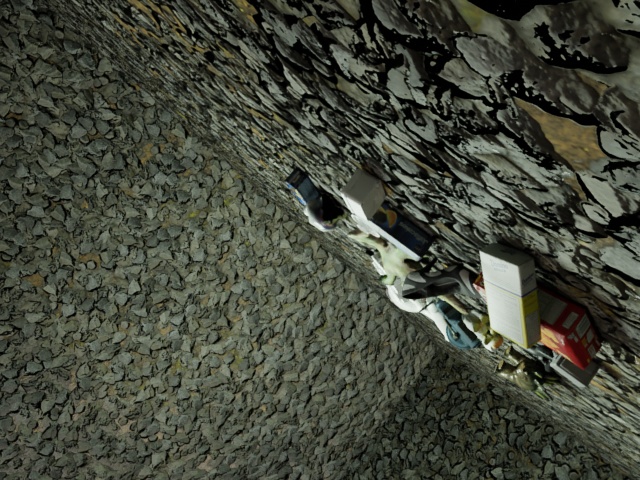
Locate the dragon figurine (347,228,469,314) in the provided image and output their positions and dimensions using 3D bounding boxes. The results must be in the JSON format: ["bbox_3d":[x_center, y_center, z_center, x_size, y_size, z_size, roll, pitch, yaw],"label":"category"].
[{"bbox_3d":[0.266,0.075,1.499,0.413,0.124,0.238,28,163,17],"label":"dragon figurine"}]

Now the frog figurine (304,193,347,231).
[{"bbox_3d":[0.005,-0.088,1.758,0.137,0.124,0.159,21,169,-20],"label":"frog figurine"}]

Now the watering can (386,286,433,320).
[{"bbox_3d":[0.394,0.263,2.137,0.348,0.104,0.223,38,175,4],"label":"watering can"}]
